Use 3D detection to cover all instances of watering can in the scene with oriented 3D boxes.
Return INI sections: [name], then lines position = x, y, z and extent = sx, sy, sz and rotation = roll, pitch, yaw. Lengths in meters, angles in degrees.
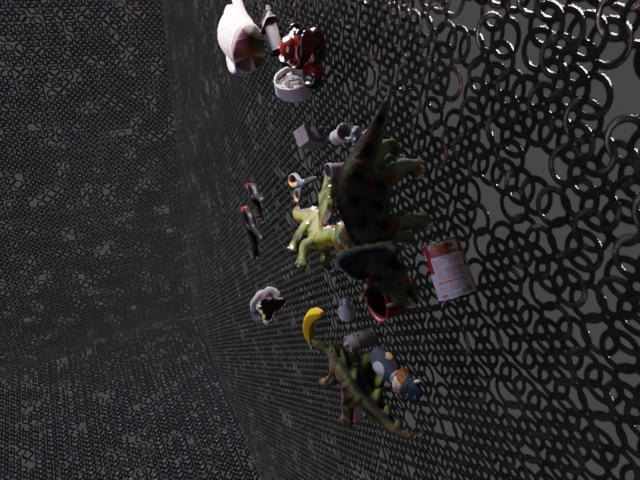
[watering can]
position = -0.248, -0.656, 1.567
extent = 0.229, 0.104, 0.339
rotation = 53, 146, 42

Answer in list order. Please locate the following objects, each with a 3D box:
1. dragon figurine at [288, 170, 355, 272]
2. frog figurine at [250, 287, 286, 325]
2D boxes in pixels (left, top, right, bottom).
[dragon figurine]
position = 0.004, -0.067, 1.326
extent = 0.238, 0.122, 0.419
rotation = -66, 27, 27
[frog figurine]
position = -0.201, 0.237, 1.901
extent = 0.138, 0.122, 0.159
rotation = -69, 14, -5
